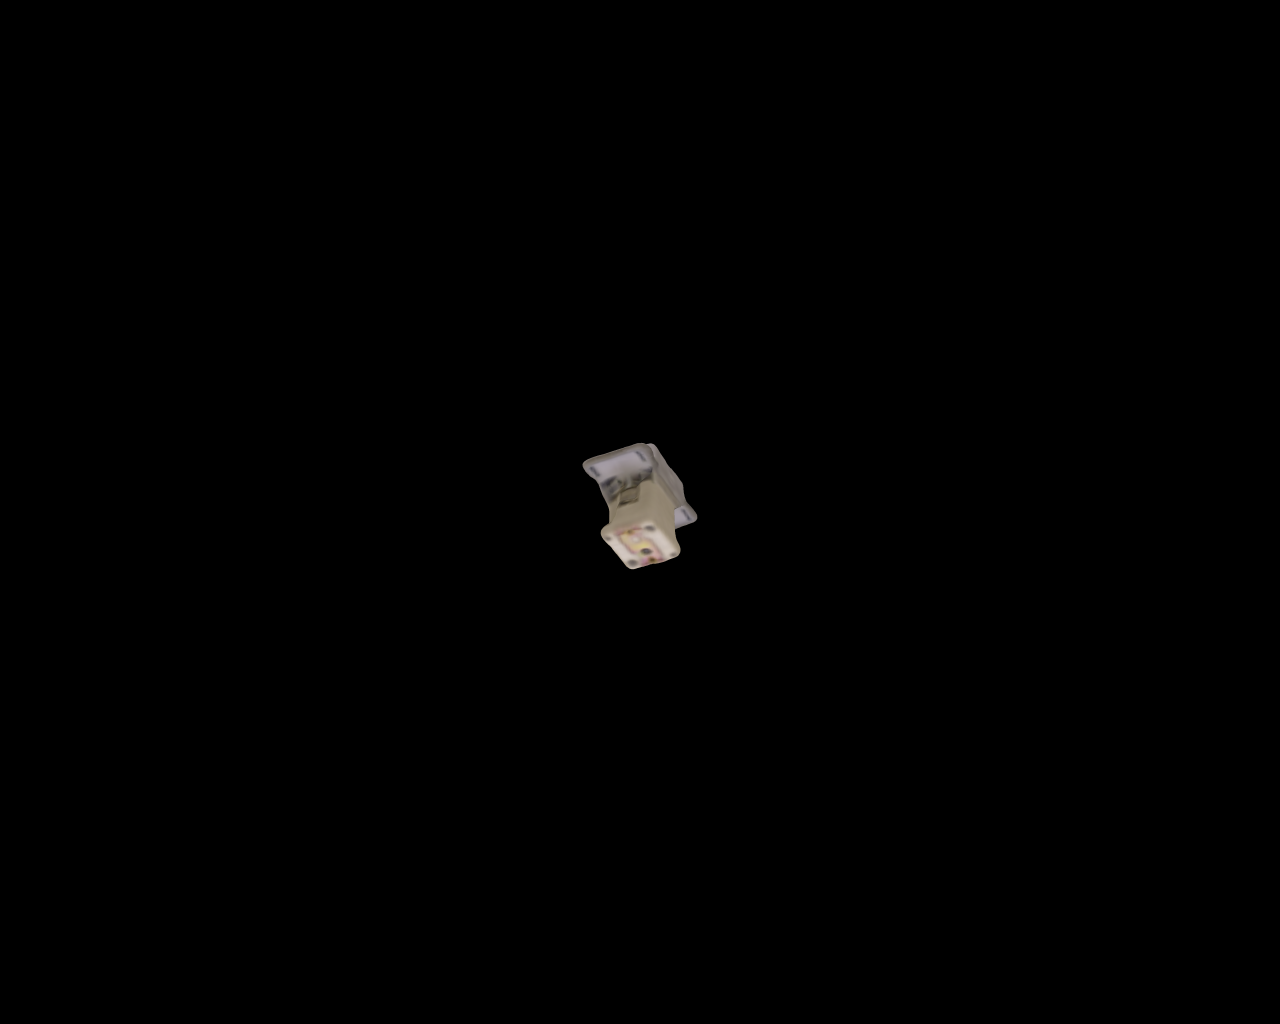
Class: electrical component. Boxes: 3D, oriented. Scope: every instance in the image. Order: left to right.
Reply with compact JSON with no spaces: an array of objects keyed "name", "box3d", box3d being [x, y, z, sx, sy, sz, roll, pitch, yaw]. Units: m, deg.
[{"name":"electrical component","box3d":[0.001,-0.003,0.650,0.042,0.064,0.081,-17,-41,21]}]
